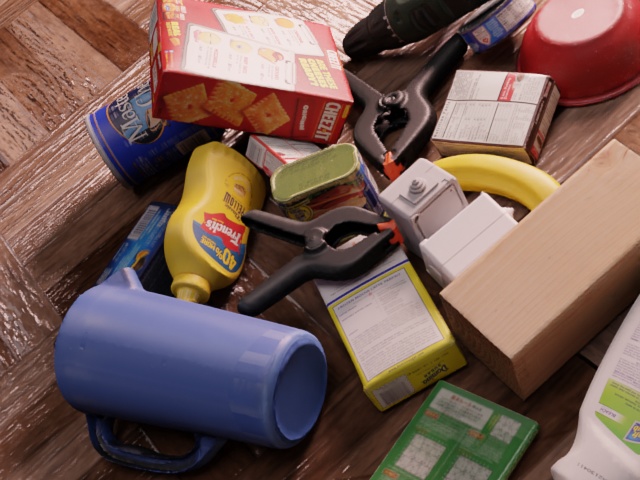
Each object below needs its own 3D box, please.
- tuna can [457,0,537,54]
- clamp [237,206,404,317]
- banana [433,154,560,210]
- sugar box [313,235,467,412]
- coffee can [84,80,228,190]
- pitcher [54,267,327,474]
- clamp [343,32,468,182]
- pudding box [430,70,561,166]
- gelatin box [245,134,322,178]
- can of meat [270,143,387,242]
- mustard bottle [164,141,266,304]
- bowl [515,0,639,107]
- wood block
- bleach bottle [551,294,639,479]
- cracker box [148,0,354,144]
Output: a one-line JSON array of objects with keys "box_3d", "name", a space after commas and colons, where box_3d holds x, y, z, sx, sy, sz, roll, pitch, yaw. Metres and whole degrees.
[{"box_3d": [0.196, -0.244, 1.177, 0.086, 0.033, 0.086, -39, 12, 10], "name": "tuna can"}, {"box_3d": [-0.007, 0.001, 1.040, 0.171, 0.039, 0.120, -18, 58, 9], "name": "clamp"}, {"box_3d": [0.178, -0.050, 1.044, 0.069, 0.037, 0.198, -46, 46, -13], "name": "banana"}, {"box_3d": [0.060, 0.068, 1.005, 0.093, 0.048, 0.176, -29, 41, 4], "name": "sugar box"}, {"box_3d": [-0.197, -0.139, 1.286, 0.140, 0.102, 0.103, -30, 44, 3], "name": "coffee can"}, {"box_3d": [-0.121, 0.131, 1.006, 0.243, 0.149, 0.144, 8, 42, 30], "name": "pitcher"}, {"box_3d": [0.093, -0.150, 1.179, 0.165, 0.036, 0.210, -18, 42, 16], "name": "clamp"}, {"box_3d": [0.180, -0.128, 1.101, 0.114, 0.039, 0.090, 9, 70, 37], "name": "pudding box"}, {"box_3d": [-0.028, -0.085, 1.170, 0.073, 0.030, 0.089, -3, 30, -36], "name": "gelatin box"}, {"box_3d": [0.009, -0.045, 1.102, 0.102, 0.084, 0.057, -21, 45, 12], "name": "can of meat"}, {"box_3d": [-0.117, -0.005, 1.130, 0.058, 0.096, 0.191, -13, 47, 36], "name": "mustard bottle"}, {"box_3d": [0.277, -0.217, 1.120, 0.162, 0.055, 0.162, -16, 46, 17], "name": "bowl"}, {"box_3d": [0.213, 0.025, 0.914, 0.206, 0.090, 0.091, -41, 55, -8], "name": "wood block"}, {"box_3d": [0.252, 0.124, 0.837, 0.103, 0.068, 0.250, 26, 71, 41], "name": "bleach bottle"}, {"box_3d": [-0.084, -0.192, 1.208, 0.213, 0.072, 0.164, 7, 40, -18], "name": "cracker box"}]
